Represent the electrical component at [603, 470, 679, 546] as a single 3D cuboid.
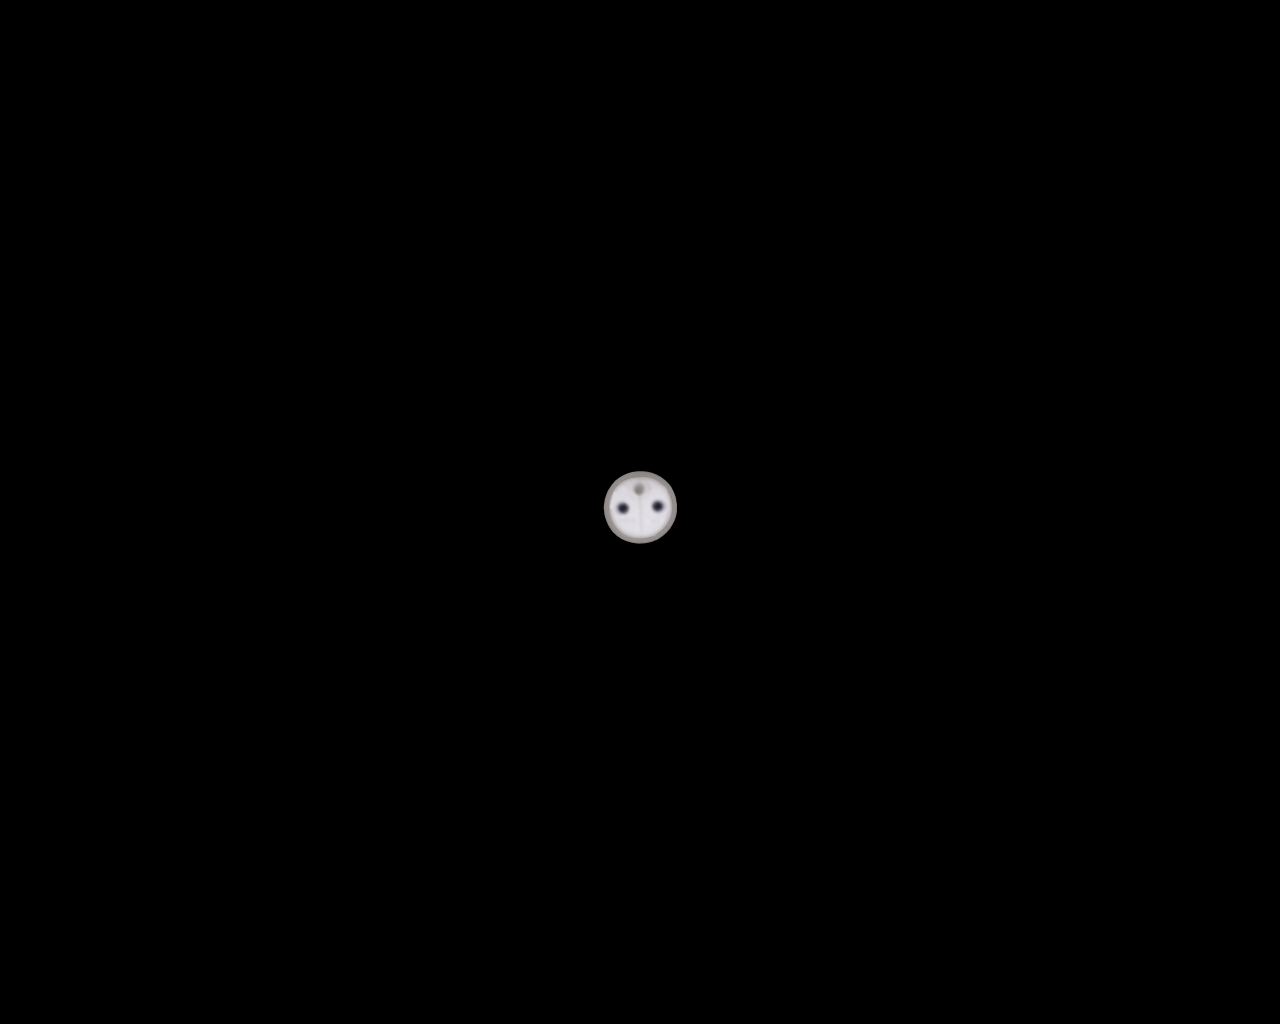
[{"bbox_3d":[0.001,-0.003,0.650,0.043,0.043,0.081,0,0,0],"label":"electrical component"}]
